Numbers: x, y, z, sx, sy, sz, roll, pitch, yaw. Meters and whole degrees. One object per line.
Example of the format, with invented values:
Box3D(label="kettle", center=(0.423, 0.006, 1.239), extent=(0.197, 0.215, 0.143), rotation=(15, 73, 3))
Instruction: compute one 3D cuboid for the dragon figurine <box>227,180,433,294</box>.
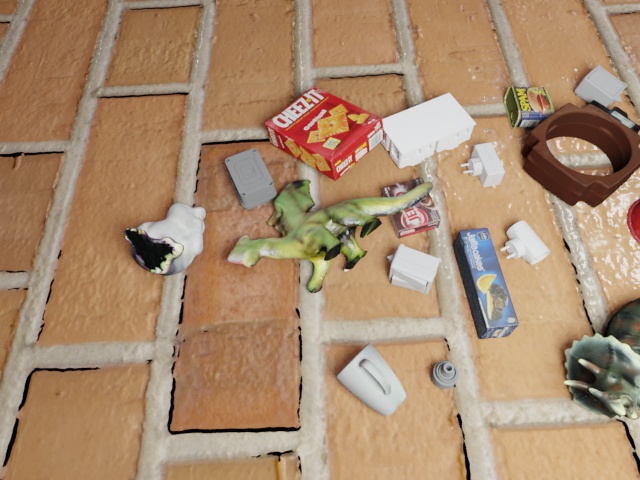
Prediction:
Box3D(label="dragon figurine", center=(0.003, -0.052, 1.033), extent=(0.414, 0.119, 0.246), rotation=(-35, 56, -18))

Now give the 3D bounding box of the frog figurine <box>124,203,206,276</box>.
Box3D(label="frog figurine", center=(-0.297, -0.006, 1.031), extent=(0.137, 0.120, 0.162), rotation=(1, 23, 13))
